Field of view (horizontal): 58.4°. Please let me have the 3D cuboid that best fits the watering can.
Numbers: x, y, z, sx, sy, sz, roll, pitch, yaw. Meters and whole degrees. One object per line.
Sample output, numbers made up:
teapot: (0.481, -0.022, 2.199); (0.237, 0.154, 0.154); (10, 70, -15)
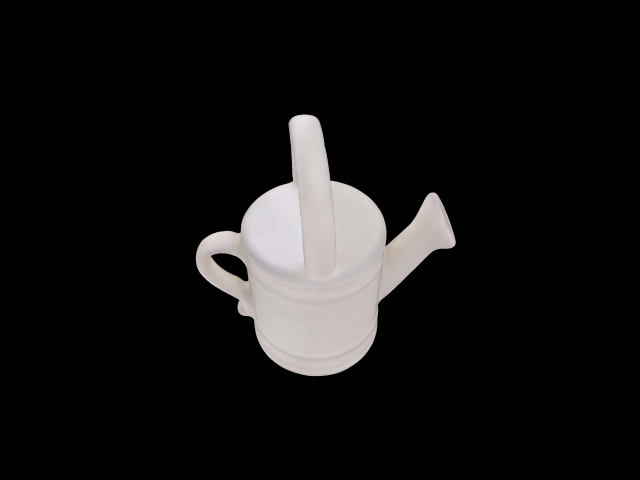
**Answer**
watering can: (0.003, 0.000, 0.402); (0.173, 0.194, 0.100); (-20, 50, -18)
